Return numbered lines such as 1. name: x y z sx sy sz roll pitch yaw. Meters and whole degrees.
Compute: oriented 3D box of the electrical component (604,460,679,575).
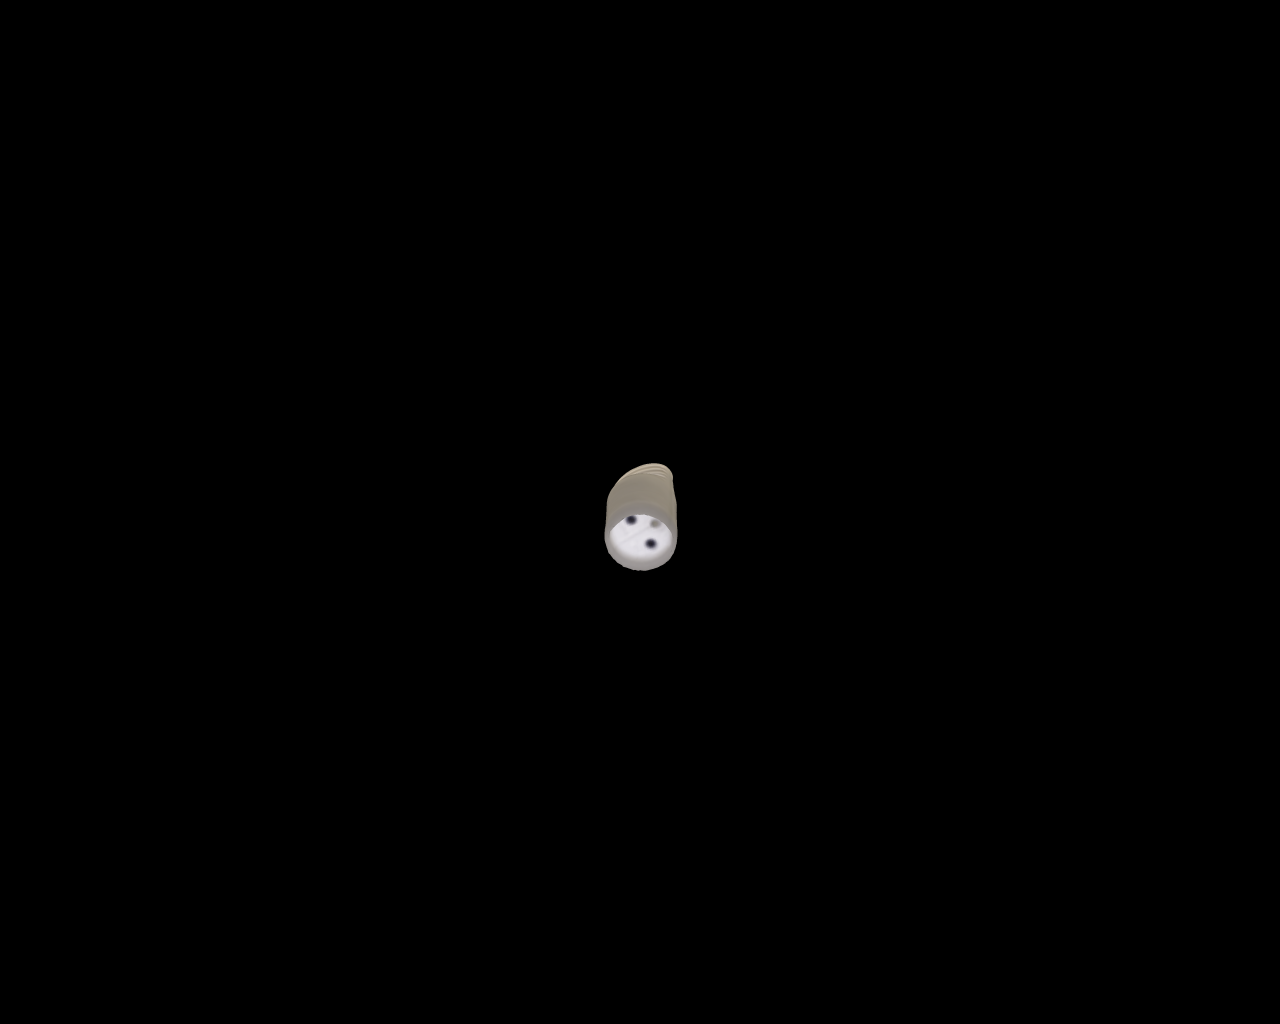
1. electrical component: 0.001 -0.003 0.650 0.043 0.043 0.081 0 32 0
